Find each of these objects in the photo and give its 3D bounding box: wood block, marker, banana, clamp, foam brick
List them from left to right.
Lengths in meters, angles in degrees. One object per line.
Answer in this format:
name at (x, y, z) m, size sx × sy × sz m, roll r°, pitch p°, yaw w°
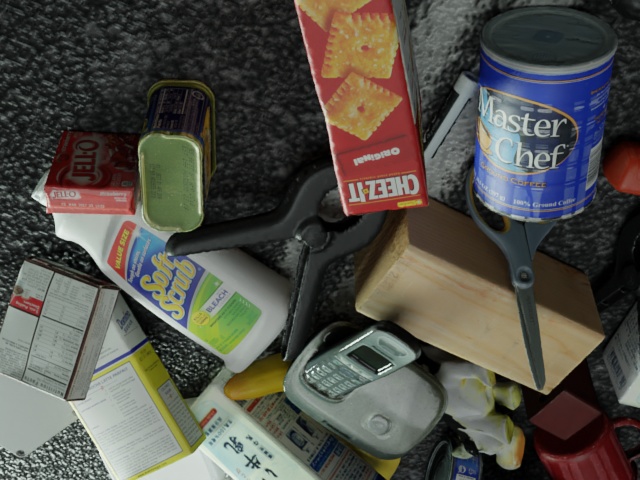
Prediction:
clamp at (-0.006, 0.001, 0.928) m, size 0.210 × 0.036 × 0.164 m, roll -36°, pitch 117°, yaw 2°
banana at (0.002, 0.140, 1.049) m, size 0.197 × 0.069 × 0.037 m, roll 13°, pitch 135°, yaw -17°
marker at (0.098, -0.089, 0.906) m, size 0.020 × 0.020 × 0.121 m, roll 22°, pitch 121°, yaw -15°
wood block at (0.141, 0.048, 0.968) m, size 0.206 × 0.091 × 0.090 m, roll 25°, pitch 124°, yaw -17°
foam brick at (0.234, 0.146, 1.050) m, size 0.051 × 0.078 × 0.053 m, roll 30°, pitch 122°, yaw -22°
clamp at (0.286, 0.036, 0.970) m, size 0.039 × 0.120 × 0.171 m, roll -1°, pitch 110°, yaw -36°

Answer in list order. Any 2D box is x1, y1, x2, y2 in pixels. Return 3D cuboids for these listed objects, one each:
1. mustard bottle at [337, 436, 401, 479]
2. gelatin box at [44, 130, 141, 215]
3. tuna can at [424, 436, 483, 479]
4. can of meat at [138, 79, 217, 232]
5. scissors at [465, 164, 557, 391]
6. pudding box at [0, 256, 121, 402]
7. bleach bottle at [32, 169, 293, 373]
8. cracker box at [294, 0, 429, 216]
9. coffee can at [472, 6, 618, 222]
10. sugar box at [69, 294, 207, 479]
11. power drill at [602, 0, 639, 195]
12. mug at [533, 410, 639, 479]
mustard bottle at (0.032, 0.270, 1.157) m, size 0.096 × 0.058 × 0.192 m, roll 4°, pitch 127°, yaw -1°
gelatin box at (-0.186, -0.057, 0.892) m, size 0.073 × 0.089 × 0.030 m, roll 3°, pitch 127°, yaw -1°
tuna can at (0.139, 0.252, 1.125) m, size 0.033 × 0.086 × 0.086 m, roll 16°, pitch 125°, yaw -10°
can of meat at (-0.118, -0.069, 0.886) m, size 0.057 × 0.084 × 0.102 m, roll 2°, pitch 127°, yaw -1°
scissors at (0.187, 0.019, 0.910) m, size 0.096 × 0.202 × 0.016 m, roll -19°, pitch 166°, yaw -11°
pudding box at (-0.243, 0.081, 0.976) m, size 0.090 × 0.039 × 0.113 m, roll 19°, pitch 93°, yaw 19°
bleach bottle at (-0.148, 0.020, 0.968) m, size 0.250 × 0.068 × 0.103 m, roll 33°, pitch 117°, yaw -20°
cracker box at (0.028, -0.151, 0.774) m, size 0.072 × 0.164 × 0.213 m, roll -8°, pitch 126°, yaw 9°
coffee can at (0.175, -0.100, 0.848) m, size 0.103 × 0.103 × 0.140 m, roll -2°, pitch 127°, yaw 2°
sugar box at (-0.194, 0.141, 1.026) m, size 0.093 × 0.048 × 0.176 m, roll -28°, pitch 92°, yaw 20°
power drill at (0.296, -0.122, 0.859) m, size 0.184 × 0.057 × 0.188 m, roll 10°, pitch 127°, yaw -7°
mug at (0.281, 0.218, 1.098) m, size 0.117 × 0.093 × 0.081 m, roll -23°, pitch 119°, yaw 12°
